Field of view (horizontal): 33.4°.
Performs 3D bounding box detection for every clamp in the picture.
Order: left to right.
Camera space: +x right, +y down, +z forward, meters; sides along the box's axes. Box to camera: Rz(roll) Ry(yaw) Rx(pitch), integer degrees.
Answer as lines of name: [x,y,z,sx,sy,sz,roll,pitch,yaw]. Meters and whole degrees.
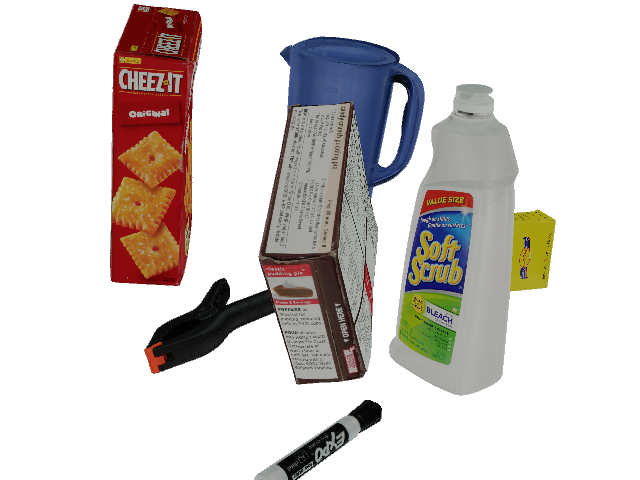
clamp: [-0.106,0.084,1.106,0.120,0.039,0.171,-9,22,38]

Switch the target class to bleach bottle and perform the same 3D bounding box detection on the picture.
bleach bottle: [0.111,-0.004,0.872,0.067,0.251,0.103,-17,29,-35]

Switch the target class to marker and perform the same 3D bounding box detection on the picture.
marker: [0.002,0.145,0.758,0.020,0.020,0.120,0,20,46]

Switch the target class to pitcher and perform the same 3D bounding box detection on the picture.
pitcher: [0.027,-0.121,1.317,0.144,0.243,0.149,-3,25,-22]

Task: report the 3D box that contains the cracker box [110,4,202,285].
cracker box: [-0.150,-0.090,0.977,0.072,0.214,0.164,4,26,-6]

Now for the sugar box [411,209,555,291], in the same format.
sugar box: [0.194,0.017,1.288,0.176,0.093,0.048,-6,21,-22]

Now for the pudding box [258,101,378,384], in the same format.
pudding box: [0.002,0.000,0.526,0.039,0.090,0.113,-5,43,10]
